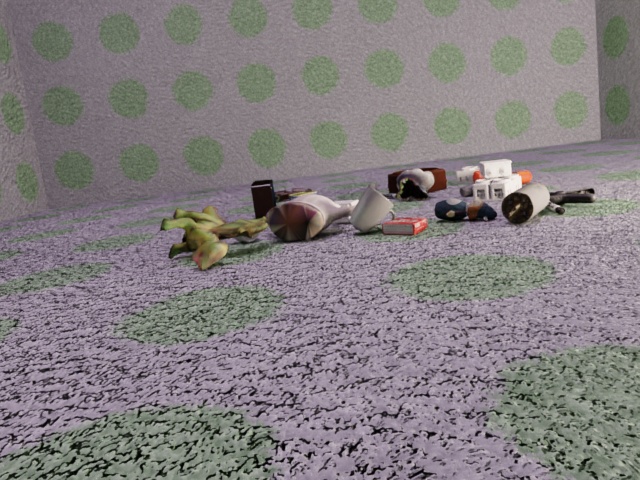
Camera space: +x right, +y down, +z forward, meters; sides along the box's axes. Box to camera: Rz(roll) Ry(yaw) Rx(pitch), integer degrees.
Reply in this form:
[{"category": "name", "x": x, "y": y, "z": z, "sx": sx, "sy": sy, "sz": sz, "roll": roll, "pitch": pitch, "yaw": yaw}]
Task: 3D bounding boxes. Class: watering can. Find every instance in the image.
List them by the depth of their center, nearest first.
[{"category": "watering can", "x": 0.004, "y": -0.070, "z": 1.386, "sx": 0.347, "sy": 0.103, "sz": 0.227, "roll": -3, "pitch": 12, "yaw": 19}]

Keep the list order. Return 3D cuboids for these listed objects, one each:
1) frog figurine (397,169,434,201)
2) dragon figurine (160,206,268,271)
[{"category": "frog figurine", "x": 0.346, "y": -0.207, "z": 1.846, "sx": 0.136, "sy": 0.122, "sz": 0.162, "roll": -24, "pitch": 11, "yaw": 35}, {"category": "dragon figurine", "x": -0.248, "y": -0.028, "z": 1.308, "sx": 0.243, "sy": 0.120, "sz": 0.417, "roll": 1, "pitch": 22, "yaw": 11}]
